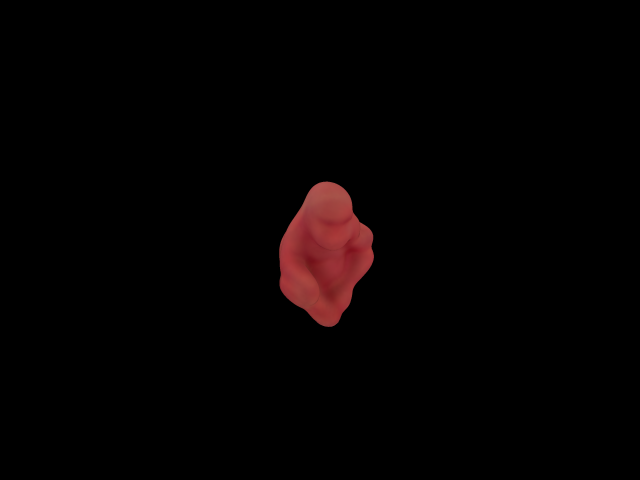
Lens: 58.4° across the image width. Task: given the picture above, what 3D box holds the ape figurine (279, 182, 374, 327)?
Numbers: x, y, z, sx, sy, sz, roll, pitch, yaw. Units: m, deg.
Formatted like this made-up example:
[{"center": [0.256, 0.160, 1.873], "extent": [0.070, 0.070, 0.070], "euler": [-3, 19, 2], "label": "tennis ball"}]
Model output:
[{"center": [0.004, 0.001, 0.400], "extent": [0.078, 0.092, 0.076], "euler": [-19, 46, -19], "label": "ape figurine"}]
